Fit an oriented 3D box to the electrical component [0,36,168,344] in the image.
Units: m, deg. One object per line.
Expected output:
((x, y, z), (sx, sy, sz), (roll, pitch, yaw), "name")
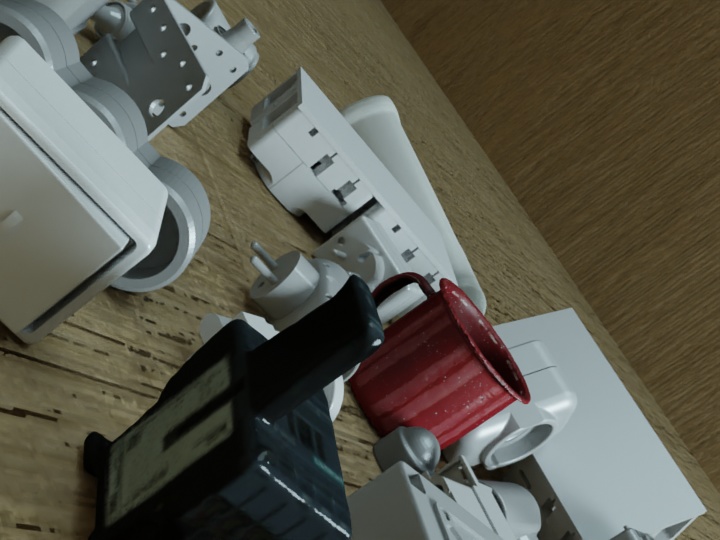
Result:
((-0.122, -0.031, 0.370), (0.096, 0.062, 0.061), (48, 14, -22), "electrical component")

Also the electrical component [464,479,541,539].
((0.086, 0.163, 0.639), (0.079, 0.043, 0.077), (59, 14, 23), "electrical component")

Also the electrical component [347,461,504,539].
((0.039, 0.155, 0.461), (0.109, 0.056, 0.108), (43, 16, -38), "electrical component")

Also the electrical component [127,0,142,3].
((-0.166, -0.198, 0.681), (0.073, 0.052, 0.138), (50, 14, -16), "electrical component")

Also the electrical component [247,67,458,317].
((-0.009, -0.057, 0.842), (0.186, 0.060, 0.105), (48, 13, -21), "electrical component")

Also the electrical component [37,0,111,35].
((-0.169, -0.154, 0.541), (0.078, 0.057, 0.113), (50, 13, -15), "electrical component")

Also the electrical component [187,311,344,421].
((-0.040, 0.052, 0.483), (0.055, 0.048, 0.066), (22, 33, -53), "electrical component")

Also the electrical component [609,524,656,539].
((0.166, 0.208, 0.681), (0.062, 0.096, 0.061), (33, 23, -57), "electrical component")

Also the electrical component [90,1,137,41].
((-0.146, -0.149, 0.662), (0.035, 0.035, 0.061), (59, 17, 25), "electrical component")

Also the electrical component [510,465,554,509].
((0.164, 0.160, 0.893), (0.078, 0.057, 0.113), (40, 18, -46), "electrical component")

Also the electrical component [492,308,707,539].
((0.153, 0.128, 0.805), (0.105, 0.060, 0.186), (-11, 55, -27), "electrical component")

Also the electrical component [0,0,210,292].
((-0.119, -0.058, 0.472), (0.138, 0.052, 0.073), (51, 13, -12), "electrical component")

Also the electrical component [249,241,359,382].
((-0.034, 0.016, 0.597), (0.079, 0.043, 0.077), (48, 13, -22), "electrical component")

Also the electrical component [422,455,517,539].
((0.050, 0.141, 0.574), (0.064, 0.042, 0.081), (31, 25, -51), "electrical component")

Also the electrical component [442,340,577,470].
((0.096, 0.095, 0.736), (0.059, 0.095, 0.053), (61, -26, 30), "electrical component")

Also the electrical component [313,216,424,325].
((0.000, 0.000, 0.755), (0.065, 0.047, 0.077), (57, 13, 17), "electrical component")

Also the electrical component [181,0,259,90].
((-0.111, -0.172, 0.825), (0.055, 0.045, 0.045), (46, 15, -30), "electrical component")

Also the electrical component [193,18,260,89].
((-0.101, -0.155, 0.774), (0.043, 0.062, 0.043), (50, 13, -16), "electrical component")
